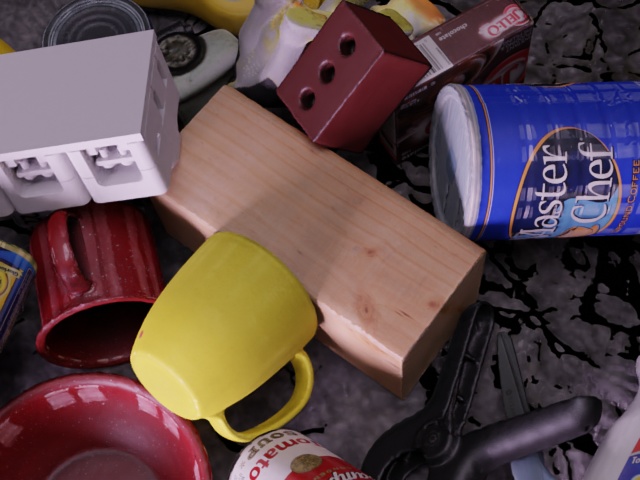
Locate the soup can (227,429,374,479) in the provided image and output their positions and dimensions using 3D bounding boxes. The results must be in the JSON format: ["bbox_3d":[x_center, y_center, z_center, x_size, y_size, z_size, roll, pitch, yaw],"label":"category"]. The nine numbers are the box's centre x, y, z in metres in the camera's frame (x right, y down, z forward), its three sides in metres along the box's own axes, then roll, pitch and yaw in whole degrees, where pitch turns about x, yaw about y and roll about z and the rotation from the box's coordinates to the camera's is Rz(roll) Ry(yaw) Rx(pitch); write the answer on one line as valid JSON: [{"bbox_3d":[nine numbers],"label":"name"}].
[{"bbox_3d":[-0.002,0.156,0.614,0.068,0.068,0.102,-47,32,-16],"label":"soup can"}]

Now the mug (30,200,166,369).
[{"bbox_3d":[-0.147,0.022,0.688,0.093,0.117,0.081,-21,61,5],"label":"mug"}]

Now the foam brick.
[{"bbox_3d":[0.020,-0.102,0.676,0.078,0.051,0.053,-51,57,27],"label":"foam brick"}]

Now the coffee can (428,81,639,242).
[{"bbox_3d":[0.151,-0.051,0.691,0.140,0.103,0.103,-2,65,-8],"label":"coffee can"}]

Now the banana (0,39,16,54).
[{"bbox_3d":[-0.252,-0.119,0.799,0.069,0.037,0.198,-34,68,-13],"label":"banana"}]

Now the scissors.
[{"bbox_3d":[0.139,0.131,0.627,0.096,0.016,0.201,-12,46,31],"label":"scissors"}]

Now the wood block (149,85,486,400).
[{"bbox_3d":[-0.004,0.000,0.699,0.206,0.091,0.090,34,72,17],"label":"wood block"}]

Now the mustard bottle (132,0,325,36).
[{"bbox_3d":[-0.064,-0.203,0.811,0.192,0.058,0.096,20,64,13],"label":"mustard bottle"}]

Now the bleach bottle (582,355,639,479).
[{"bbox_3d":[0.193,0.156,0.632,0.103,0.068,0.250,17,66,13],"label":"bleach bottle"}]

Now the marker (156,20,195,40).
[{"bbox_3d":[-0.146,-0.127,0.766,0.121,0.020,0.020,-26,67,-8],"label":"marker"}]

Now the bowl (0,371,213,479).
[{"bbox_3d":[-0.141,0.166,0.654,0.162,0.055,0.162,-2,66,3],"label":"bowl"}]

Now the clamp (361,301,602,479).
[{"bbox_3d":[0.085,0.126,0.638,0.171,0.039,0.120,-55,35,-3],"label":"clamp"}]

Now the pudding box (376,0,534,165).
[{"bbox_3d":[0.091,-0.111,0.742,0.113,0.090,0.039,-28,65,-7],"label":"pudding box"}]

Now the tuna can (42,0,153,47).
[{"bbox_3d":[-0.165,-0.143,0.805,0.086,0.034,0.086,-2,66,3],"label":"tuna can"}]

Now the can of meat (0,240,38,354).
[{"bbox_3d":[-0.227,0.035,0.625,0.102,0.058,0.084,24,52,-13],"label":"can of meat"}]
